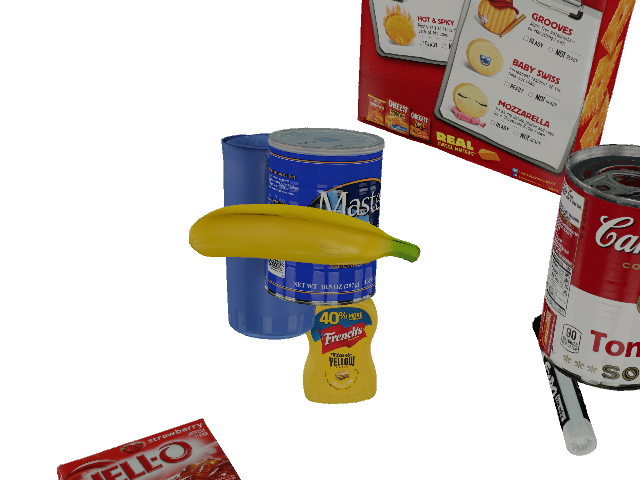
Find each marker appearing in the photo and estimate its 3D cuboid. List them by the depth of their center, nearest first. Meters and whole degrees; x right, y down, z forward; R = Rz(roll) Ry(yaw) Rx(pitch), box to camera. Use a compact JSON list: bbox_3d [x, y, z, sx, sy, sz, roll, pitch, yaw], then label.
[{"bbox_3d":[0.159,0.090,0.704,0.020,0.020,0.121,0,37,-2],"label":"marker"}]

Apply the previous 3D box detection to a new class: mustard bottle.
[{"bbox_3d":[0.026,0.115,1.382,0.096,0.192,0.058,-1,19,-4],"label":"mustard bottle"}]

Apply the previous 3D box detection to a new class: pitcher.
[{"bbox_3d":[-0.056,-0.005,1.293,0.145,0.243,0.148,12,16,37],"label":"pitcher"}]

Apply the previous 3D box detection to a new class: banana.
[{"bbox_3d":[-0.032,0.000,0.751,0.198,0.037,0.069,5,-23,35],"label":"banana"}]

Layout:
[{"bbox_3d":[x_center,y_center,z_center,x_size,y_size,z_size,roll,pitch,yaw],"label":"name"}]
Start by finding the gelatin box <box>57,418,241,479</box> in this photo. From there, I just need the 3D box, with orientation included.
[{"bbox_3d":[-0.092,0.139,0.584,0.089,0.030,0.073,-15,28,-20],"label":"gelatin box"}]

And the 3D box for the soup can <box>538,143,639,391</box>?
[{"bbox_3d":[0.146,0.013,0.519,0.068,0.102,0.068,2,27,-1],"label":"soup can"}]

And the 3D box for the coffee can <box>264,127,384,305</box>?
[{"bbox_3d":[0.003,-0.024,0.956,0.103,0.140,0.103,2,15,-1],"label":"coffee can"}]

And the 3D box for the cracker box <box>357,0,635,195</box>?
[{"bbox_3d":[0.112,-0.151,0.687,0.164,0.214,0.072,23,48,23],"label":"cracker box"}]
